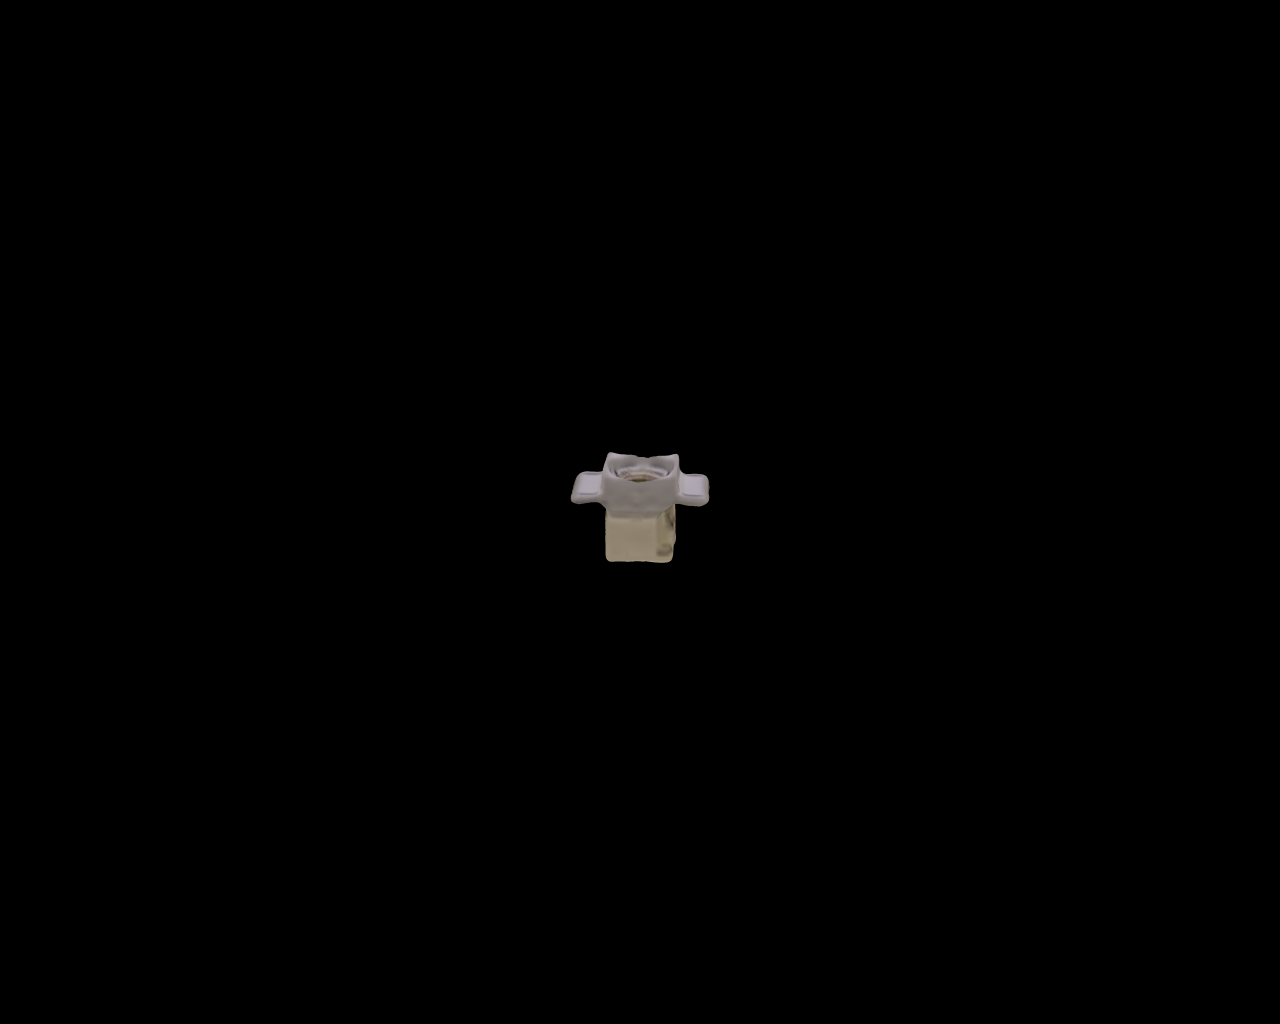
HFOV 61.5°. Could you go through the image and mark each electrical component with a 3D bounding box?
[{"bbox_3d":[0.001,-0.003,0.650,0.081,0.063,0.042,2,24,5],"label":"electrical component"}]
